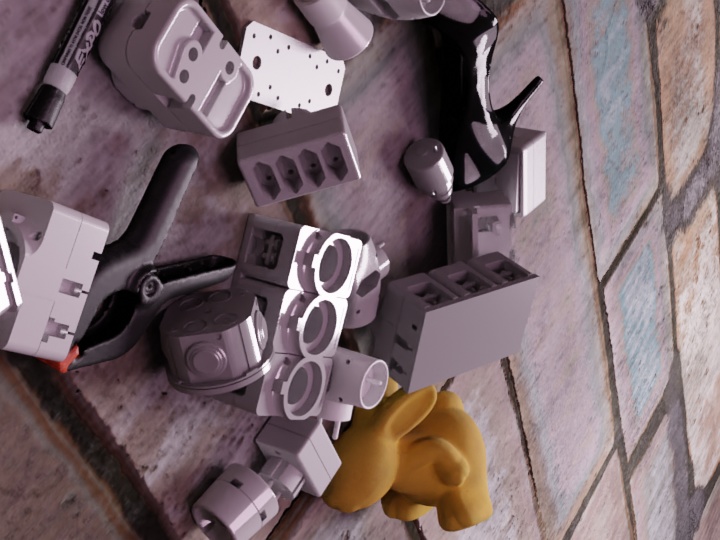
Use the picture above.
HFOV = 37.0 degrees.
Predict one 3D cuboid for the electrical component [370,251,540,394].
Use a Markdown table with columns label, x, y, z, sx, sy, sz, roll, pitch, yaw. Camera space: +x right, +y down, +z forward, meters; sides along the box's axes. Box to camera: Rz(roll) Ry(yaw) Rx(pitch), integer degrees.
| label | x | y | z | sx | sy | sz | roll | pitch | yaw |
| --- | --- | --- | --- | --- | --- | --- | --- | --- | --- |
| electrical component | 0.087 | 0.045 | 1.012 | 0.150 | 0.062 | 0.089 | -15 | 128 | -38 |

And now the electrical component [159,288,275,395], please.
| label | x | y | z | sx | sy | sz | roll | pitch | yaw |
| --- | --- | --- | --- | --- | --- | --- | --- | --- | --- |
| electrical component | -0.105 | 0.052 | 0.780 | 0.080 | 0.080 | 0.051 | -38 | 127 | -44 |

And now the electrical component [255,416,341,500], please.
| label | x | y | z | sx | sy | sz | roll | pitch | yaw |
| --- | --- | --- | --- | --- | --- | --- | --- | --- | --- |
| electrical component | -0.062 | 0.170 | 0.921 | 0.076 | 0.047 | 0.065 | -54 | 142 | -30 |

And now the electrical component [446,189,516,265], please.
| label | x | y | z | sx | sy | sz | roll | pitch | yaw |
| --- | --- | --- | --- | --- | --- | --- | --- | --- | --- |
| electrical component | 0.124 | -0.018 | 1.107 | 0.078 | 0.063 | 0.121 | -103 | -171 | -63 |

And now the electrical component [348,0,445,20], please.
| label | x | y | z | sx | sy | sz | roll | pitch | yaw |
| --- | --- | --- | --- | --- | --- | --- | --- | --- | --- |
| electrical component | 0.019 | -0.236 | 0.856 | 0.079 | 0.077 | 0.043 | 33 | 74 | -56 |

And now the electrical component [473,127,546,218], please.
| label | x | y | z | sx | sy | sz | roll | pitch | yaw |
| --- | --- | --- | --- | --- | --- | --- | --- | --- | --- |
| electrical component | 0.156 | -0.098 | 1.138 | 0.061 | 0.062 | 0.096 | -37 | 131 | -45 |

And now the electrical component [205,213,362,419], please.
| label | x | y | z | sx | sy | sz | roll | pitch | yaw |
| --- | --- | --- | --- | --- | --- | --- | --- | --- | --- |
| electrical component | -0.056 | 0.039 | 0.864 | 0.089 | 0.062 | 0.150 | 13 | 92 | -58 |

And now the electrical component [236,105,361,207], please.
| label | x | y | z | sx | sy | sz | roll | pitch | yaw |
| --- | --- | --- | --- | --- | --- | --- | --- | --- | --- |
| electrical component | -0.048 | -0.098 | 0.821 | 0.075 | 0.083 | 0.047 | -99 | 171 | -47 |

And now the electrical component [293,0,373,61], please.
| label | x | y | z | sx | sy | sz | roll | pitch | yaw |
| --- | --- | --- | --- | --- | --- | --- | --- | --- | --- |
| electrical component | -0.023 | -0.201 | 0.841 | 0.065 | 0.044 | 0.044 | 46 | 64 | -48 |

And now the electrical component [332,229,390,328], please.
| label | x | y | z | sx | sy | sz | roll | pitch | yaw |
| --- | --- | --- | --- | --- | --- | --- | --- | --- | --- |
| electrical component | 0.000 | 0.000 | 0.953 | 0.079 | 0.043 | 0.077 | -37 | 131 | -46 |

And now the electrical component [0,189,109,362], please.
| label | x | y | z | sx | sy | sz | roll | pitch | yaw |
| --- | --- | --- | --- | --- | --- | --- | --- | --- | --- |
| electrical component | -0.198 | 0.003 | 0.641 | 0.056 | 0.050 | 0.089 | 25 | 81 | -57 |

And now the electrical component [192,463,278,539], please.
| label | x | y | z | sx | sy | sz | roll | pitch | yaw |
| --- | --- | --- | --- | --- | --- | --- | --- | --- | --- |
| electrical component | -0.102 | 0.192 | 0.864 | 0.047 | 0.055 | 0.055 | -42 | 135 | -36 |

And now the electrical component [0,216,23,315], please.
| label | x | y | z | sx | sy | sz | roll | pitch | yaw |
| --- | --- | --- | --- | --- | --- | --- | --- | --- | --- |
| electrical component | -0.230 | -0.012 | 0.544 | 0.048 | 0.100 | 0.099 | -51 | 142 | -53 |

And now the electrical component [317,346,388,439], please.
| label | x | y | z | sx | sy | sz | roll | pitch | yaw |
| --- | --- | --- | --- | --- | --- | --- | --- | --- | --- |
| electrical component | -0.022 | 0.106 | 0.929 | 0.043 | 0.077 | 0.079 | 0 | 103 | -58 |

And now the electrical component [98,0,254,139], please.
| label | x | y | z | sx | sy | sz | roll | pitch | yaw |
| --- | --- | --- | --- | --- | --- | --- | --- | --- | --- |
| electrical component | -0.121 | -0.132 | 0.698 | 0.053 | 0.059 | 0.095 | -64 | 146 | -17 |

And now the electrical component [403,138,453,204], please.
| label | x | y | z | sx | sy | sz | roll | pitch | yaw |
| --- | --- | --- | --- | --- | --- | --- | --- | --- | --- |
| electrical component | 0.070 | -0.091 | 1.027 | 0.040 | 0.040 | 0.078 | -61 | 145 | -22 |
